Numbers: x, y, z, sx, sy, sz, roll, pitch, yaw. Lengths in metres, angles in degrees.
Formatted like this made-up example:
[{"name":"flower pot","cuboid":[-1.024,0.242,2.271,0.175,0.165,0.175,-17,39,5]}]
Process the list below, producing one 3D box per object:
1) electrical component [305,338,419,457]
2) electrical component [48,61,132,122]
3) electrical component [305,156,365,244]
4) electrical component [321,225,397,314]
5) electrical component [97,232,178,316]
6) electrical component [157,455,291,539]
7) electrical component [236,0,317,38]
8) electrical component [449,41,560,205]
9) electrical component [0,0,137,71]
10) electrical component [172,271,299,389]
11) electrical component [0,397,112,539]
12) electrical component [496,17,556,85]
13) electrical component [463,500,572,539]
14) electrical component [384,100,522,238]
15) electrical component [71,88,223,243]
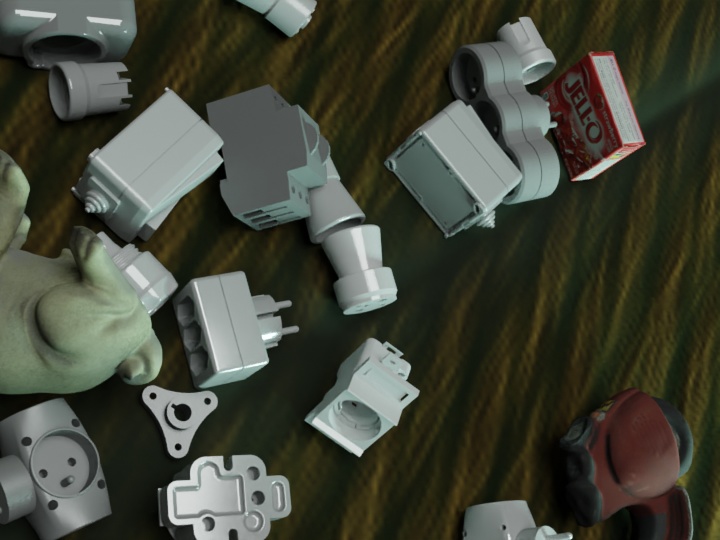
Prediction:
[{"name":"electrical component","cuboid":[0.004,0.085,0.742,0.042,0.081,0.063,38,37,-10]},{"name":"electrical component","cuboid":[-0.186,-0.125,0.742,0.046,0.040,0.040,-13,78,-35]},{"name":"electrical component","cuboid":[-0.029,-0.058,0.795,0.044,0.044,0.065,-17,75,-30]},{"name":"electrical component","cuboid":[0.000,0.000,0.785,0.045,0.045,0.055,-9,76,-29]},{"name":"electrical component","cuboid":[-0.154,0.003,0.708,0.062,0.043,0.043,46,58,-3]},{"name":"electrical component","cuboid":[-0.091,0.148,0.677,0.078,0.057,0.058,2,71,-26]},{"name":"electrical component","cuboid":[-0.067,-0.212,0.834,0.065,0.044,0.044,36,60,-16]},{"name":"electrical component","cuboid":[0.132,-0.125,0.893,0.074,0.052,0.138,-13,78,-30]},{"name":"electrical component","cuboid":[-0.206,-0.176,0.742,0.095,0.054,0.059,0,72,-27]},{"name":"electrical component","cuboid":[-0.078,0.038,0.730,0.077,0.047,0.065,-10,76,-29]},{"name":"electrical component","cuboid":[-0.198,0.125,0.637,0.079,0.044,0.077,-19,81,-40]},{"name":"electrical component","cuboid":[0.142,-0.190,0.931,0.040,0.040,0.046,-14,73,-30]},{"name":"electrical component","cuboid":[0.115,0.199,0.750,0.043,0.079,0.077,14,64,-47]},{"name":"electrical component","cuboid":[0.079,-0.076,0.843,0.061,0.062,0.096,-41,92,-32]},{"name":"electrical component","cuboid":[-0.145,-0.063,0.726,0.061,0.062,0.096,44,58,-6]}]
